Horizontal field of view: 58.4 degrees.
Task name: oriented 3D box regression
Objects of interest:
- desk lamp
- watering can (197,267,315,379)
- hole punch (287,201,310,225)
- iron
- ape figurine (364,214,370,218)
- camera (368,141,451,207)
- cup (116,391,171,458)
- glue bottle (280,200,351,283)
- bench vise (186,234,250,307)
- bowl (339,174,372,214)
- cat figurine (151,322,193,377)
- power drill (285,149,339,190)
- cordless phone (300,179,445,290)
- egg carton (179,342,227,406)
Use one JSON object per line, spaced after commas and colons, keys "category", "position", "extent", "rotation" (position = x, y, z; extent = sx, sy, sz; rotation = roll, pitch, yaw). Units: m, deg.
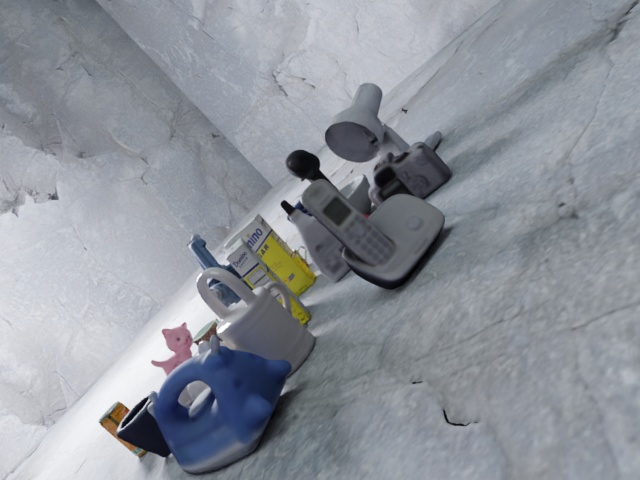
{"category": "desk lamp", "position": [0.132, -0.229, 1.247], "extent": [0.117, 0.213, 0.203], "rotation": [-30, 18, 50]}
{"category": "watering can", "position": [-0.110, 0.121, 0.855], "extent": [0.100, 0.194, 0.173], "rotation": [-38, 13, 27]}
{"category": "hole punch", "position": [-0.034, -0.072, 1.573], "extent": [0.108, 0.091, 0.101], "rotation": [-43, 11, 5]}
{"category": "iron", "position": [-0.163, 0.228, 0.786], "extent": [0.258, 0.141, 0.119], "rotation": [-37, 13, 29]}
{"category": "ape figurine", "position": [0.074, -0.021, 0.998], "extent": [0.078, 0.092, 0.076], "rotation": [-42, 11, 9]}
{"category": "camera", "position": [0.160, -0.131, 1.077], "extent": [0.143, 0.101, 0.137], "rotation": [-38, 12, 26]}
{"category": "cup", "position": [-0.280, 0.318, 0.984], "extent": [0.091, 0.095, 0.117], "rotation": [-41, 11, 12]}
{"category": "glue bottle", "position": [-0.008, -0.008, 1.025], "extent": [0.078, 0.173, 0.037], "rotation": [-44, 11, 0]}
{"category": "bench vise", "position": [-0.252, 0.078, 1.452], "extent": [0.121, 0.220, 0.207], "rotation": [-44, 11, -1]}
{"category": "bowl", "position": [0.058, -0.062, 1.251], "extent": [0.167, 0.075, 0.167], "rotation": [-42, 11, 11]}
{"category": "cat figurine", "position": [-0.341, 0.261, 1.356], "extent": [0.128, 0.118, 0.067], "rotation": [-47, 12, -19]}
{"category": "power drill", "position": [0.000, -0.139, 1.393], "extent": [0.075, 0.208, 0.229], "rotation": [-42, 11, 10]}
{"category": "cordless phone", "position": [0.073, -0.035, 0.809], "extent": [0.148, 0.185, 0.094], "rotation": [-49, 12, -24]}
{"category": "egg carton", "position": [-0.204, 0.252, 1.029], "extent": [0.107, 0.069, 0.150], "rotation": [-39, 12, 24]}
